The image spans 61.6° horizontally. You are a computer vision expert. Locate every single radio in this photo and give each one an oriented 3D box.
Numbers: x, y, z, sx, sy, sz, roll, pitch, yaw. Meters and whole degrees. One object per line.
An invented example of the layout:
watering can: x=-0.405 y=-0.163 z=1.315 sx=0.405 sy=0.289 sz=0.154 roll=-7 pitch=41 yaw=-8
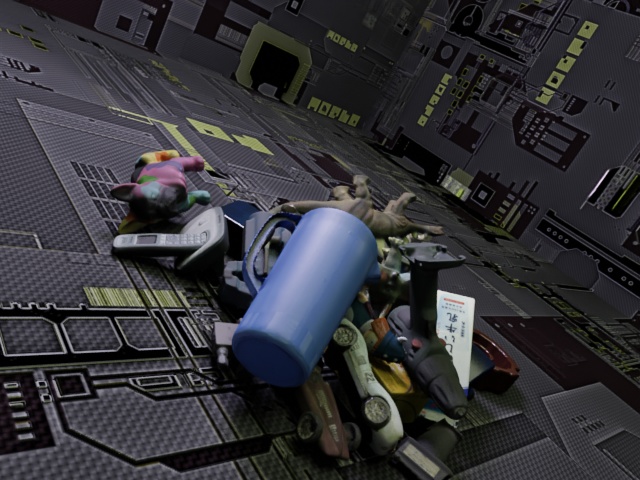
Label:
radio: x=-0.107 y=0.012 z=1.075 sx=0.230 sy=0.073 sz=0.131 roll=31 pitch=20 yaw=11

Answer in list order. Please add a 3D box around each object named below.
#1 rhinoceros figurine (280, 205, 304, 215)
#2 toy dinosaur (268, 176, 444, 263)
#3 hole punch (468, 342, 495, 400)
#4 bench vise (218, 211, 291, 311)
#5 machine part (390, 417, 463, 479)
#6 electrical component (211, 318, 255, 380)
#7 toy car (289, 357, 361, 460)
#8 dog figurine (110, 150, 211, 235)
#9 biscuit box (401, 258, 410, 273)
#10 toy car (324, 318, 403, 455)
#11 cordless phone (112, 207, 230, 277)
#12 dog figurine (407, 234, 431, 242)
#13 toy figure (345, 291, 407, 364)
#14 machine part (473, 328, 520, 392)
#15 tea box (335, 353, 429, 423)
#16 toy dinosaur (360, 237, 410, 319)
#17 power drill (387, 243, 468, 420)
rhinoceros figurine: x=-0.002 y=-0.003 z=1.034 sx=0.190 sy=0.073 sz=0.112 roll=23 pitch=-4 yaw=3
toy dinosaur: x=0.085 y=-0.045 z=1.254 sx=0.471 sy=0.105 sz=0.198 roll=11 pitch=64 yaw=-18
hole punch: x=0.240 y=0.231 z=0.982 sx=0.115 sy=0.092 sz=0.142 roll=1 pitch=37 yaw=-48
bench vise: x=-0.044 y=0.053 z=0.906 sx=0.241 sy=0.128 sz=0.224 roll=8 pitch=42 yaw=-15
machine part: x=0.158 y=0.299 z=0.763 sx=0.084 sy=0.039 sz=0.139 roll=28 pitch=20 yaw=25
electrical component: x=-0.114 y=0.151 z=0.750 sx=0.078 sy=0.045 sz=0.102 roll=5 pitch=27 yaw=-23
toy car: x=-0.009 y=0.206 z=0.727 sx=0.089 sy=0.053 sz=0.202 roll=32 pitch=12 yaw=-36
dog figurine: x=-0.313 y=-0.088 z=0.983 sx=0.192 sy=0.108 sz=0.219 roll=12 pitch=26 yaw=22
biscuit box: x=0.125 y=0.039 z=1.342 sx=0.202 sy=0.062 sz=0.059 roll=23 pitch=20 yaw=-15
toy car: x=0.056 y=0.199 z=0.755 sx=0.056 sy=0.073 sz=0.202 roll=-11 pitch=52 yaw=-18
cordless phone: x=-0.251 y=-0.001 z=0.916 sx=0.184 sy=0.088 sz=0.147 roll=3 pitch=27 yaw=-15
dog figurine: x=0.197 y=-0.005 z=1.534 sx=0.172 sy=0.121 sz=0.191 roll=20 pitch=7 yaw=-33
toy figure: x=0.069 y=0.132 z=0.823 sx=0.058 sy=0.064 sz=0.155 roll=-27 pitch=53 yaw=-21
machine part: x=0.325 y=0.241 z=1.117 sx=0.179 sy=0.056 sz=0.179 roll=26 pitch=18 yaw=-9
tea box: x=0.085 y=0.205 z=0.852 sx=0.098 sy=0.068 sz=0.170 roll=13 pitch=26 yaw=-37
toy dinosaur: x=0.158 y=0.109 z=1.084 sx=0.131 sy=0.192 sz=0.404 roll=19 pitch=-12 yaw=13
power drill: x=0.165 y=0.116 z=0.788 sx=0.086 sy=0.207 sz=0.232 roll=-8 pitch=17 yaw=-9
